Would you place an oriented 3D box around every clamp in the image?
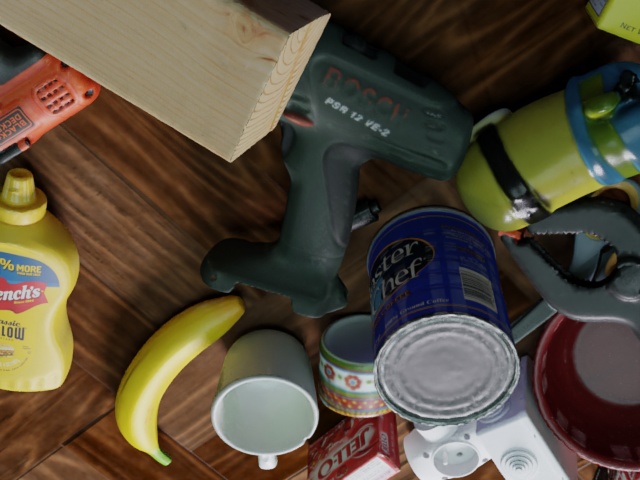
[{"bbox_3d":[0.235,0.018,0.772,0.210,0.036,0.165,29,108,12],"label":"clamp"}]

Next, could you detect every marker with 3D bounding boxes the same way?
[{"bbox_3d":[-0.005,0.001,0.835,0.121,0.020,0.020,-28,118,18],"label":"marker"}]

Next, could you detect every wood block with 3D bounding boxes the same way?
[{"bbox_3d":[-0.111,-0.148,0.659,0.206,0.090,0.091,31,116,4],"label":"wood block"}]

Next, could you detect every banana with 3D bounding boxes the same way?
[{"bbox_3d":[-0.130,0.114,0.904,0.069,0.037,0.198,10,126,-27],"label":"banana"}]

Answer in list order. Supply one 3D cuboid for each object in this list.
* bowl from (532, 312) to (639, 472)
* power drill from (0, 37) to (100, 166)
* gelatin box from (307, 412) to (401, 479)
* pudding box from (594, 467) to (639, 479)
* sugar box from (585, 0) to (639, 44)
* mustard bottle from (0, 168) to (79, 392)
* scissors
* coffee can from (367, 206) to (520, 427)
[{"bbox_3d":[0.250,0.101,0.857,0.162,0.055,0.162,2,102,8],"label":"bowl"},{"bbox_3d":[-0.274,-0.127,0.737,0.184,0.057,0.187,-29,121,15],"label":"power drill"},{"bbox_3d":[0.028,0.188,0.924,0.030,0.073,0.089,40,115,-21],"label":"gelatin box"},{"bbox_3d":[0.275,0.207,0.922,0.039,0.090,0.113,4,123,-3],"label":"pudding box"},{"bbox_3d":[0.254,-0.205,0.681,0.093,0.048,0.176,17,123,-10],"label":"sugar box"},{"bbox_3d":[-0.239,0.029,0.835,0.096,0.058,0.192,12,122,-2],"label":"mustard bottle"},{"bbox_3d":[0.182,0.023,0.817,0.202,0.016,0.096,-24,87,12],"label":"scissors"},{"bbox_3d":[0.088,0.054,0.796,0.103,0.140,0.103,0,123,0],"label":"coffee can"}]
